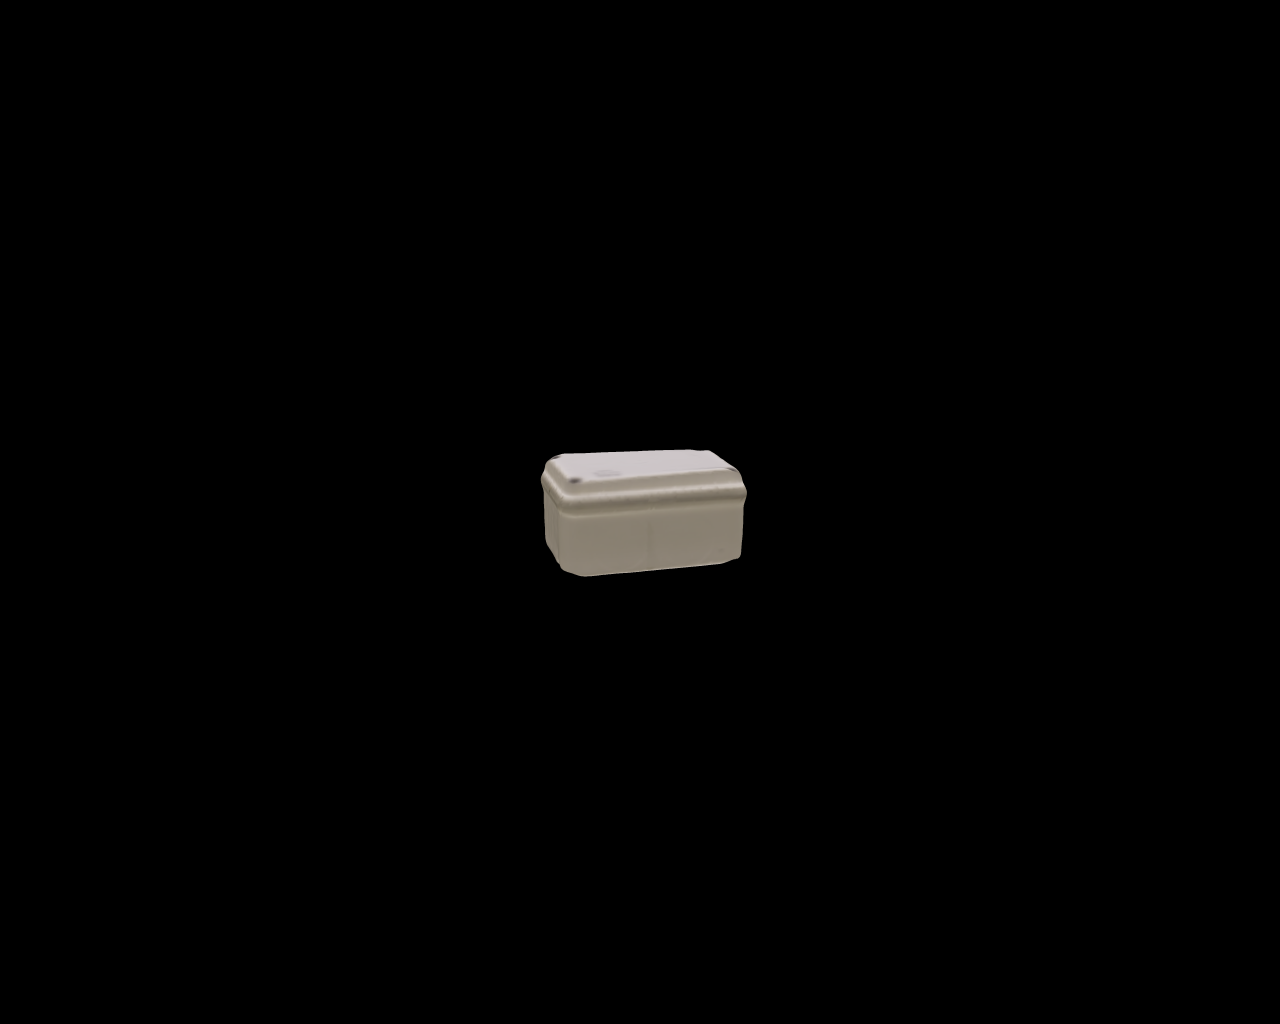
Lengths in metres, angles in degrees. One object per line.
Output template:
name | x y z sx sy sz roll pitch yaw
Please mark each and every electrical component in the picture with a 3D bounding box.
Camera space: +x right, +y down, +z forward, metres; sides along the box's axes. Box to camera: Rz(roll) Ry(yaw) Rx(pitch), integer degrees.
electrical component | 0.001 -0.003 0.650 0.113 0.057 0.078 -4 16 -14
